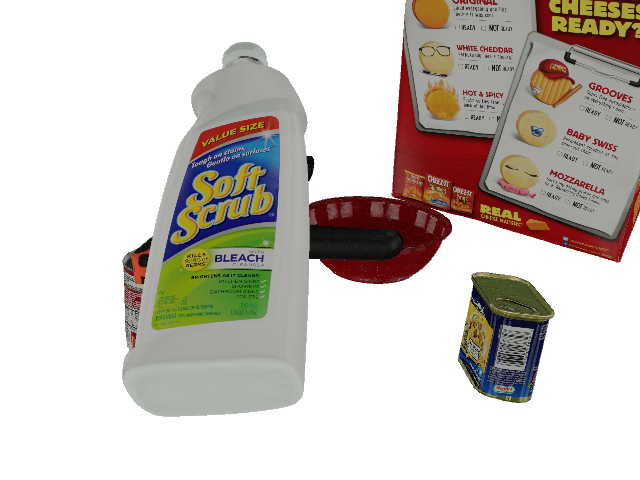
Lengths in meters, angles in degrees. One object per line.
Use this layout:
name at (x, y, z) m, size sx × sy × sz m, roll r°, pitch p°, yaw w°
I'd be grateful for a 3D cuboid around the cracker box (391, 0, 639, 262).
cracker box at (0.137, -0.105, 0.675) m, size 0.164 × 0.214 × 0.072 m, roll 18°, pitch 43°, yaw 18°

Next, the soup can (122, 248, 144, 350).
soup can at (-0.172, 0.066, 1.122) m, size 0.068 × 0.102 × 0.068 m, roll 2°, pitch 23°, yaw -1°

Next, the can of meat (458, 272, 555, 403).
can of meat at (0.162, 0.085, 0.948) m, size 0.057 × 0.084 × 0.102 m, roll 7°, pitch 17°, yaw -8°

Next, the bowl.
bowl at (0.055, 0.003, 1.113) m, size 0.162 × 0.055 × 0.162 m, roll 2°, pitch 20°, yaw -1°

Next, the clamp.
clamp at (-0.058, -0.011, 0.887) m, size 0.209 × 0.036 × 0.165 m, roll -14°, pitch 34°, yaw -17°

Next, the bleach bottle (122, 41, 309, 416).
bleach bottle at (-0.058, -0.021, 0.654) m, size 0.102 × 0.251 × 0.068 m, roll -5°, pitch -34°, yaw 6°
